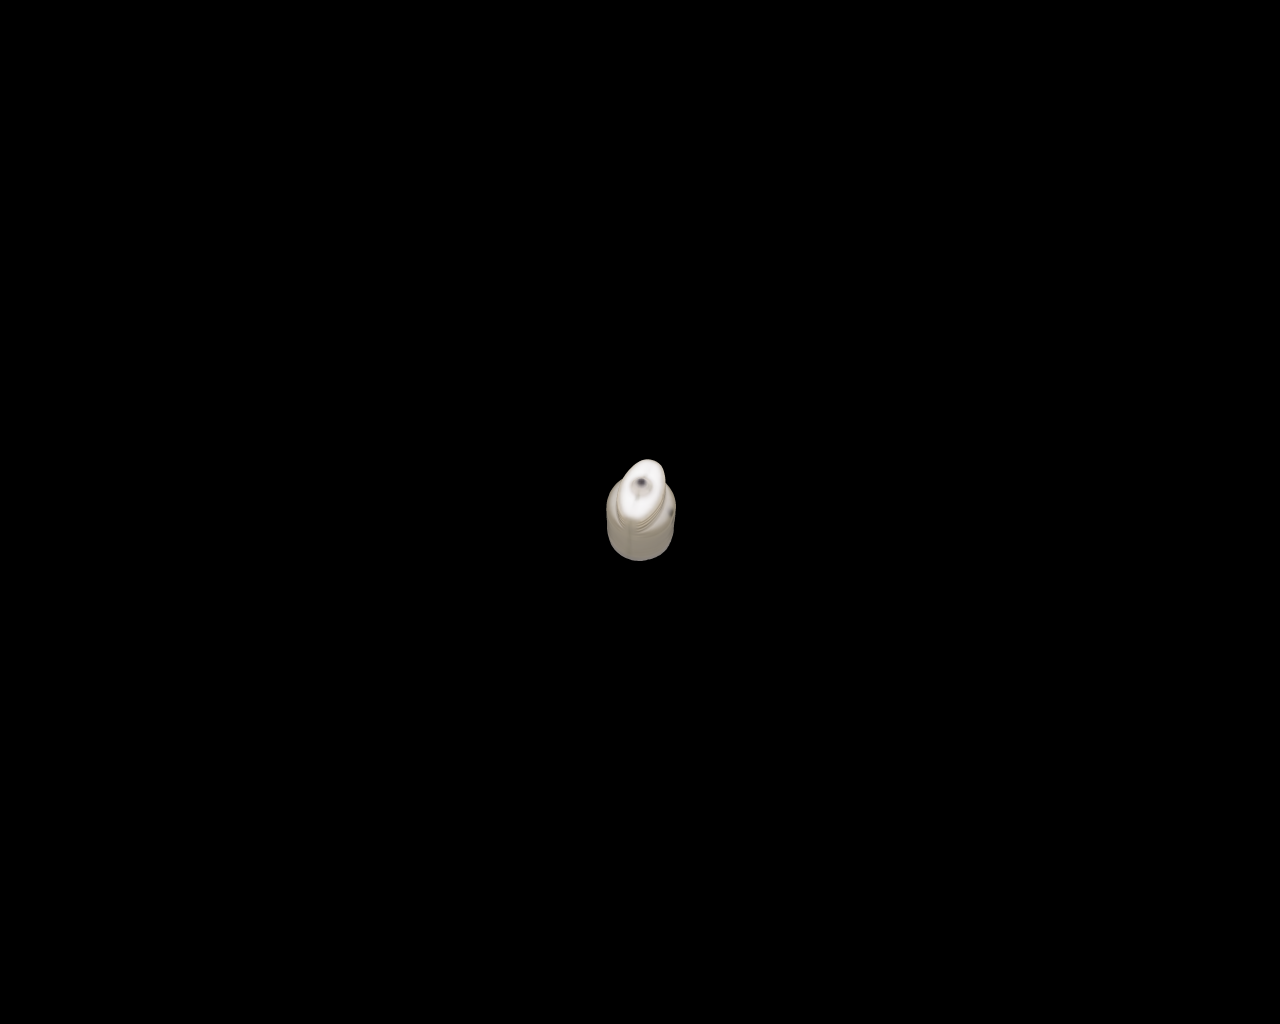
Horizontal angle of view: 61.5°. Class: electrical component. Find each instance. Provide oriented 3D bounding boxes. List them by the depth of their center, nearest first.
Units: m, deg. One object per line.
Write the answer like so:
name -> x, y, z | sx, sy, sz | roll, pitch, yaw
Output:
electrical component -> 0.001, -0.003, 0.650 | 0.043, 0.043, 0.080 | 0, -23, 0
